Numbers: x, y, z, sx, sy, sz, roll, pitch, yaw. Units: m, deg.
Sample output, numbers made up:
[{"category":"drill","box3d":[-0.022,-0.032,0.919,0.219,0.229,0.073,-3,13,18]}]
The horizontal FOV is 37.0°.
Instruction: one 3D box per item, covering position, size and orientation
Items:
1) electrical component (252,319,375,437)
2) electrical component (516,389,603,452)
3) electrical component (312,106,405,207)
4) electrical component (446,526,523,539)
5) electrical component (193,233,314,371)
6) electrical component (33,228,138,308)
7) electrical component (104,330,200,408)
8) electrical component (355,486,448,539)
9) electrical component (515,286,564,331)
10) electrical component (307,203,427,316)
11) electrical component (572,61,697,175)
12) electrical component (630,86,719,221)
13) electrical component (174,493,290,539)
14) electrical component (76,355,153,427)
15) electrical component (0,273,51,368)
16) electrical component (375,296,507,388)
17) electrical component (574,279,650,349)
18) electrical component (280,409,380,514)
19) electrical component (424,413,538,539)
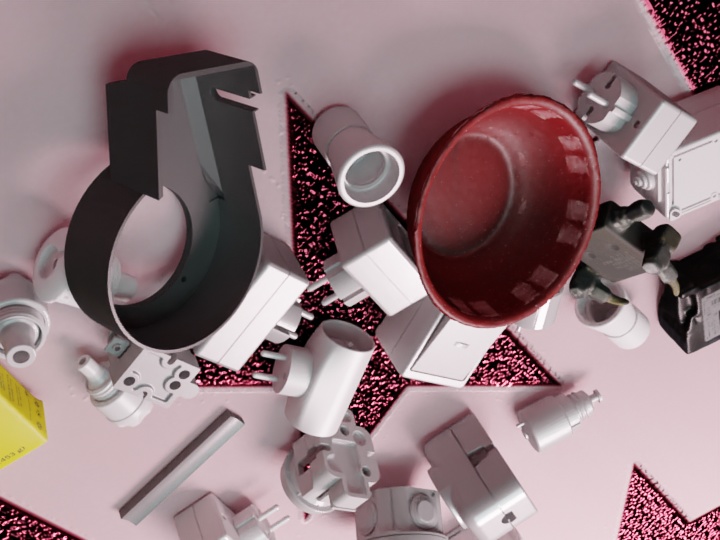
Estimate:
[{"category":"electrical component","box3d":[-0.039,0.076,0.788,0.079,0.043,0.077,14,114,-23]},{"category":"electrical component","box3d":[0.172,0.125,0.927,0.078,0.040,0.040,-26,131,-6]},{"category":"electrical component","box3d":[-0.005,-0.075,0.676,0.044,0.065,0.044,-13,129,-17]},{"category":"electrical component","box3d":[0.111,0.275,0.995,0.096,0.061,0.061,-33,132,1]},{"category":"electrical component","box3d":[-0.065,0.026,0.735,0.076,0.047,0.083,28,109,-37]},{"category":"electrical component","box3d":[-0.169,0.004,0.673,0.062,0.048,0.048,23,112,-44]},{"category":"electrical component","box3d":[-0.141,0.054,0.715,0.066,0.055,0.048,29,108,-38]},{"category":"electrical component","box3d":[0.033,0.216,0.904,0.080,0.051,0.080,-3,153,-2]},{"category":"electrical component","box3d":[0.136,0.010,0.824,0.040,0.040,0.078,-7,127,-21]},{"category":"electrical component","box3d":[0.000,0.000,0.748,0.077,0.047,0.065,-31,133,14]},{"category":"electrical component","box3d":[0.176,-0.111,0.735,0.077,0.065,0.047,20,114,-35]},{"category":"electrical component","box3d":[0.237,-0.085,0.786,0.096,0.061,0.061,-22,131,-9]},{"category":"electrical component","box3d":[-0.092,0.214,0.863,0.076,0.047,0.083,-33,132,2]},{"category":"electrical component","box3d":[-0.171,0.080,0.735,0.035,0.035,0.061,-35,129,2]},{"category":"electrical component","box3d":[-0.212,0.034,0.662,0.043,0.062,0.043,-13,129,-17]},{"category":"electrical component","box3d":[0.060,0.045,0.800,0.062,0.061,0.096,15,117,-33]},{"category":"electrical component","box3d":[0.210,0.039,0.880,0.044,0.044,0.065,-45,135,11]},{"category":"electrical component","box3d":[-0.025,0.154,0.837,0.058,0.078,0.057,17,134,-36]},{"category":"electrical component","box3d":[0.095,0.174,0.890,0.059,0.095,0.053,-33,132,1]}]
